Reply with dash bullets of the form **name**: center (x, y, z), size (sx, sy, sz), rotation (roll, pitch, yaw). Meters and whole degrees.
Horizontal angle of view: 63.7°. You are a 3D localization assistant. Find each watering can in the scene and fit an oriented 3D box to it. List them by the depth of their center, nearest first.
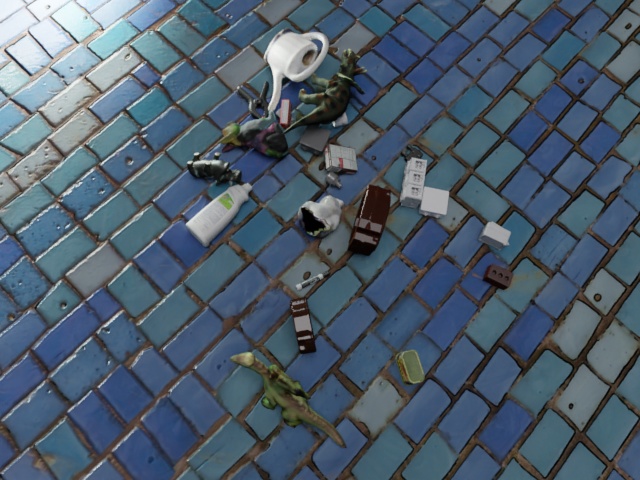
- **watering can**: center (-0.123, -0.639, 1.883), size (0.348, 0.102, 0.227), rotation (-48, 60, -3)

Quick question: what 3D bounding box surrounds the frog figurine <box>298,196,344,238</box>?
- **frog figurine**: center (0.005, -0.087, 1.730), size (0.138, 0.120, 0.162), rotation (23, 36, 14)

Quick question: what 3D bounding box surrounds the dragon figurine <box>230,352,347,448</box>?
- **dragon figurine**: center (-0.079, 0.445, 1.451), size (0.412, 0.238, 0.124), rotation (33, 69, 11)
